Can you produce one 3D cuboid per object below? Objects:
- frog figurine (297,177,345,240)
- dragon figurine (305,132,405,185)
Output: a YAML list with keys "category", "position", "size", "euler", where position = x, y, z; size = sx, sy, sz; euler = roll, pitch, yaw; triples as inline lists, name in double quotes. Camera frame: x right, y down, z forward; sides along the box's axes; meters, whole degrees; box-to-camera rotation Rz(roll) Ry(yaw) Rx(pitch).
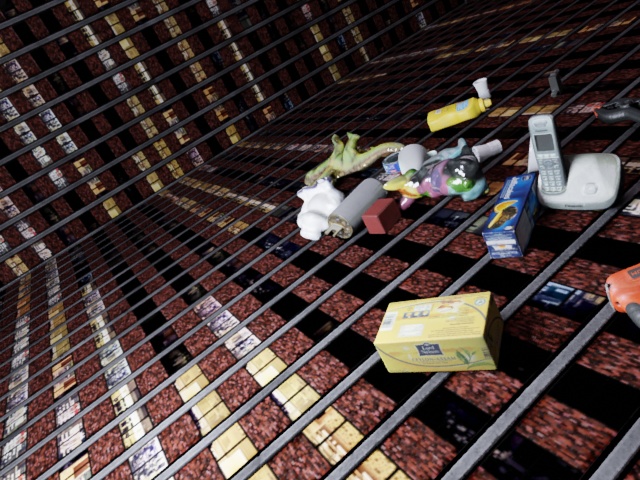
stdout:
- category: "frog figurine"
  position: [0.004, -0.069, 1.376]
  size: [0.137, 0.121, 0.163]
  euler: [-12, 63, 16]
- category: "dragon figurine"
  position: [0.073, -0.208, 1.575]
  size: [0.245, 0.121, 0.412]
  euler: [-55, 26, -10]
